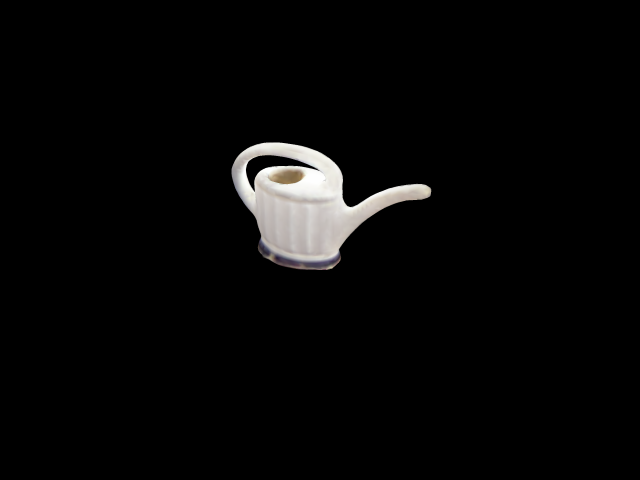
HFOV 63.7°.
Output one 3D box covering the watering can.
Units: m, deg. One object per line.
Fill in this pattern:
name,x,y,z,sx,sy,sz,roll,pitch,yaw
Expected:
watering can,0.003,-0.043,0.850,0.349,0.219,0.106,17,38,22
